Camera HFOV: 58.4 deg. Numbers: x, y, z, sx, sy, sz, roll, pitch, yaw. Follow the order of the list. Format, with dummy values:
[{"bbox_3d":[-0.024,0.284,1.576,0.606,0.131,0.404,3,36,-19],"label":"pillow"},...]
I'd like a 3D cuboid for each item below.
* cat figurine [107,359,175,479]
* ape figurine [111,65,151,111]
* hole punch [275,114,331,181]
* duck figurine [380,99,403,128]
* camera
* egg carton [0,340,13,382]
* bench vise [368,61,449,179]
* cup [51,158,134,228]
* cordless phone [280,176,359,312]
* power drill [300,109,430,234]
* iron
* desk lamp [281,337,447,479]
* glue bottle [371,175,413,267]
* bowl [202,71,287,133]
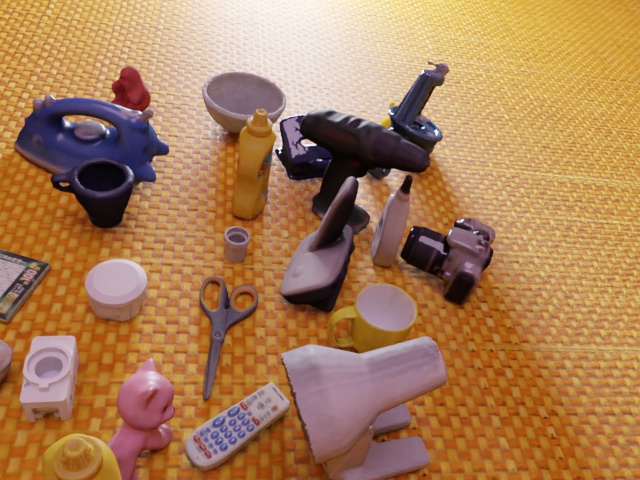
[{"bbox_3d":[-0.208,0.204,0.644,0.067,0.118,0.128,23,45,8],"label":"cat figurine"},{"bbox_3d":[-0.365,-0.294,1.105,0.076,0.092,0.077,-11,50,-24],"label":"ape figurine"},{"bbox_3d":[-0.020,-0.177,1.086,0.109,0.091,0.101,-11,50,-24],"label":"hole punch"},{"bbox_3d":[0.187,-0.260,1.228,0.104,0.086,0.078,25,45,9],"label":"duck figurine"},{"bbox_3d":[0.215,0.012,0.960,0.136,0.101,0.143,24,45,8],"label":"camera"},{"bbox_3d":[-0.450,0.137,0.677,0.150,0.069,0.107,28,46,12],"label":"egg carton"},{"bbox_3d":[0.169,-0.223,1.092,0.121,0.220,0.208,34,47,18],"label":"bench vise"},{"bbox_3d":[-0.347,-0.065,0.884,0.118,0.095,0.091,0,47,-15],"label":"cup"},{"bbox_3d":[0.008,0.003,0.852,0.094,0.185,0.147,17,45,1],"label":"cordless phone"},{"bbox_3d":[0.060,-0.114,0.963,0.229,0.208,0.076,33,47,17],"label":"power drill"},{"bbox_3d":[-0.390,-0.181,0.952,0.258,0.141,0.118,11,45,-5],"label":"iron"},{"bbox_3d":[0.048,0.193,0.657,0.204,0.213,0.117,-7,49,-21],"label":"desk lamp"},{"bbox_3d":[0.121,-0.038,0.932,0.037,0.173,0.078,8,45,-7],"label":"glue bottle"},{"bbox_3d":[-0.153,-0.262,1.144,0.167,0.075,0.167,8,45,-8],"label":"bowl"}]
